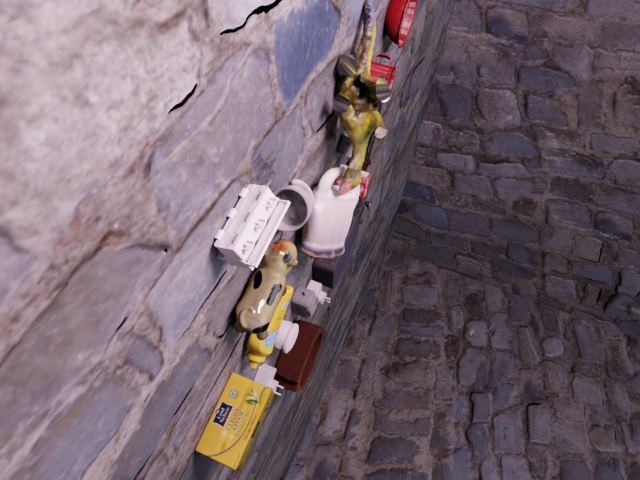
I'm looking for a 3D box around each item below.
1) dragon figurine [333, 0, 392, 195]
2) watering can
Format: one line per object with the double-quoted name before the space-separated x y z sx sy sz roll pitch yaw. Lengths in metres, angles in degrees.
"dragon figurine" 0.087 -0.303 1.171 0.122 0.415 0.240 8 -14 -1
"watering can" 0.004 -0.060 1.201 0.104 0.222 0.350 19 16 24
